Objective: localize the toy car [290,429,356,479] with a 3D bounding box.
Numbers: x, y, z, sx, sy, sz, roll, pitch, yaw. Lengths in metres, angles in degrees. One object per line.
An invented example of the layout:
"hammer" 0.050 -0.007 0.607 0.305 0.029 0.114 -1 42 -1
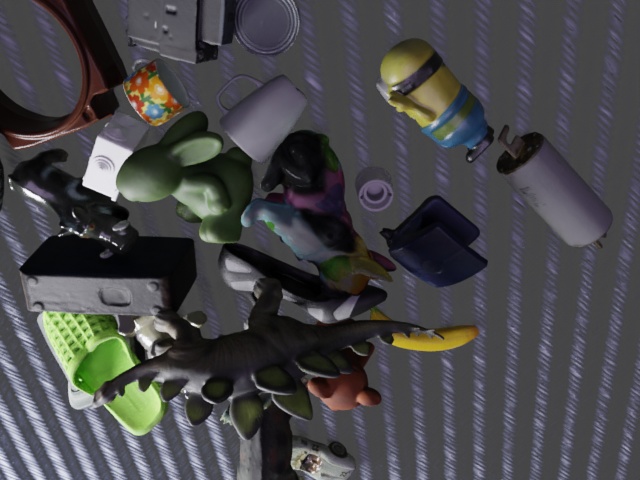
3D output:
"toy car" -0.029 0.414 1.035 0.202 0.056 0.073 21 116 -10

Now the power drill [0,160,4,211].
"power drill" -0.523 -0.119 0.719 0.207 0.086 0.232 22 144 -8

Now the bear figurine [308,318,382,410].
"bear figurine" 0.030 0.211 0.847 0.120 0.196 0.131 8 119 -6

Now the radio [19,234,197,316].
"radio" -0.311 0.050 0.805 0.230 0.131 0.073 1 116 1

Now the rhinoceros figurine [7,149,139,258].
"rhinoceros figurine" -0.343 -0.052 0.764 0.190 0.112 0.073 36 111 -8

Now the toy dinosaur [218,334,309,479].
"toy dinosaur" -0.093 0.357 0.898 0.131 0.192 0.404 -5 88 17

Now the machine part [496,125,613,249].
"machine part" 0.332 -0.069 0.759 0.243 0.079 0.079 40 112 -19

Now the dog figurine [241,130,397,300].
"dog figurine" 0.020 -0.026 0.738 0.219 0.108 0.191 30 103 3

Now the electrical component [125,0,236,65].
"electrical component" -0.167 -0.279 0.650 0.134 0.058 0.114 16 120 14

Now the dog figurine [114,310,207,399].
"dog figurine" -0.259 0.167 0.898 0.121 0.172 0.190 -29 149 -25

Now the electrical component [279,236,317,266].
"electrical component" -0.001 -0.004 0.822 0.102 0.045 0.078 -36 83 15

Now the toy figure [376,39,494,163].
"toy figure" 0.154 -0.183 0.702 0.180 0.082 0.089 35 102 -11

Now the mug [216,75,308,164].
"mug" -0.077 -0.175 0.717 0.107 0.081 0.109 -42 104 8

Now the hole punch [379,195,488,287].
"hole punch" 0.174 0.015 0.803 0.142 0.092 0.116 34 117 -19

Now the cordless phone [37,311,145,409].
"cordless phone" -0.387 0.180 0.914 0.147 0.089 0.184 -27 95 15

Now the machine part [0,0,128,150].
"machine part" -0.372 -0.230 0.684 0.202 0.087 0.200 -16 116 8

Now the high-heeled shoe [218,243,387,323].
"high-heeled shoe" -0.030 0.051 0.823 0.249 0.086 0.145 -9 121 14

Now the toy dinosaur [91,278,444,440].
"toy dinosaur" -0.068 0.155 0.734 0.471 0.199 0.104 -16 131 -15

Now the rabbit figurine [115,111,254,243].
"rabbit figurine" -0.173 -0.080 0.706 0.170 0.121 0.159 9 120 -43
